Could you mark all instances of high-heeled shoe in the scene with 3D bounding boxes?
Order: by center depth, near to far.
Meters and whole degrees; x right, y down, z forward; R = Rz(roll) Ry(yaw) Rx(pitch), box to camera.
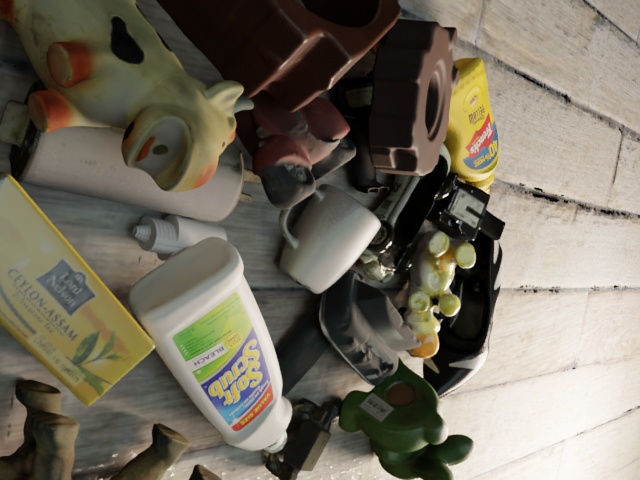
[{"bbox_3d":[0.206,0.098,0.767,0.249,0.086,0.145,-56,148,-38],"label":"high-heeled shoe"}]

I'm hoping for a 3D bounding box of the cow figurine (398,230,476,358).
[{"bbox_3d":[0.143,0.070,0.725,0.068,0.098,0.167,17,94,-8],"label":"cow figurine"}]

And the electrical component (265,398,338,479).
[{"bbox_3d":[-0.021,0.238,0.645,0.102,0.045,0.078,-61,159,-9],"label":"electrical component"}]

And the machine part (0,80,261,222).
[{"bbox_3d":[-0.152,-0.065,0.442,0.243,0.079,0.079,11,93,-42],"label":"machine part"}]

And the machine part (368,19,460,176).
[{"bbox_3d":[0.106,-0.154,0.595,0.179,0.056,0.179,-41,137,-54],"label":"machine part"}]

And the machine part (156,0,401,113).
[{"bbox_3d":[-0.040,-0.220,0.437,0.201,0.087,0.201,47,45,-13],"label":"machine part"}]

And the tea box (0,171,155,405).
[{"bbox_3d":[-0.211,0.033,0.399,0.068,0.098,0.169,-44,126,-24],"label":"tea box"}]

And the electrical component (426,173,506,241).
[{"bbox_3d":[0.204,-0.039,0.755,0.119,0.048,0.074,23,85,-29],"label":"electrical component"}]

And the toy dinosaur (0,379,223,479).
[{"bbox_3d":[-0.181,0.269,0.477,0.471,0.105,0.198,39,81,-29],"label":"toy dinosaur"}]

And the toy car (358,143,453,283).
[{"bbox_3d":[0.109,-0.039,0.686,0.073,0.056,0.201,44,72,-45],"label":"toy car"}]

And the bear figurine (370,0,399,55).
[{"bbox_3d":[0.061,-0.300,0.543,0.120,0.132,0.195,8,89,-29],"label":"bear figurine"}]

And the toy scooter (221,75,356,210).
[{"bbox_3d":[-0.033,-0.113,0.513,0.135,0.075,0.184,57,26,-8],"label":"toy scooter"}]

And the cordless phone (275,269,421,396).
[{"bbox_3d":[0.017,0.141,0.644,0.184,0.089,0.146,-45,127,-10],"label":"cordless phone"}]

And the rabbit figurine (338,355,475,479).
[{"bbox_3d":[0.122,0.258,0.716,0.121,0.159,0.170,-46,141,-35],"label":"rabbit figurine"}]

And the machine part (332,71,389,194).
[{"bbox_3d":[0.050,-0.122,0.630,0.084,0.039,0.138,-29,116,-42],"label":"machine part"}]

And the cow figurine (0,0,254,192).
[{"bbox_3d":[-0.133,-0.115,0.372,0.127,0.085,0.195,-22,75,-47],"label":"cow figurine"}]

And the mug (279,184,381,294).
[{"bbox_3d":[-0.001,-0.002,0.584,0.109,0.081,0.107,38,82,-40],"label":"mug"}]
